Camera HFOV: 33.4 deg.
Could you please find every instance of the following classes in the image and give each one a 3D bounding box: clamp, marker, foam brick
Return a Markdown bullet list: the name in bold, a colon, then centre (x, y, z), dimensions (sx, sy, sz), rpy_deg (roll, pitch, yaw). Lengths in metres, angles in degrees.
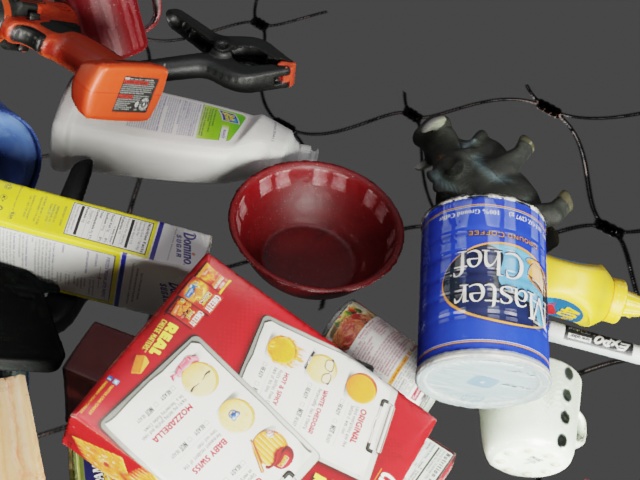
- **clamp**: centre (-0.114, -0.191, 1.147), dimensions (0.171, 0.039, 0.120), rpy_deg (19, 54, 15)
- **clamp**: centre (-0.218, 0.033, 0.926), dimensions (0.165, 0.036, 0.209), rpy_deg (37, 55, 13)
- **marker**: centre (0.266, 0.099, 0.978), dimensions (0.121, 0.020, 0.020), rpy_deg (15, 48, 2)
- **foam brick**: centre (-0.166, 0.113, 0.838), dimensions (0.051, 0.078, 0.053), rpy_deg (20, 49, 8)

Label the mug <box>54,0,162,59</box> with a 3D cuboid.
- **mug**: centre (-0.219, -0.235, 1.117), dimensions (0.117, 0.081, 0.093), rpy_deg (-26, 25, -30)

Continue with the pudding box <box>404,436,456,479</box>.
- **pudding box**: centre (0.038, 0.178, 0.848), dimensions (0.113, 0.039, 0.089), rpy_deg (33, 51, 15)

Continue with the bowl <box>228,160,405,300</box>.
- **bowl**: centre (-0.006, 0.001, 0.984), dimensions (0.162, 0.055, 0.162), rpy_deg (6, 48, -7)

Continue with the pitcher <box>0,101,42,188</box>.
- **pitcher**: centre (-0.363, -0.122, 0.951), dimensions (0.243, 0.144, 0.149), rpy_deg (41, 98, 33)

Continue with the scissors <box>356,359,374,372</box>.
- **scissors**: centre (-0.061, 0.095, 0.879), dimensions (0.202, 0.016, 0.096), rpy_deg (26, 57, 37)

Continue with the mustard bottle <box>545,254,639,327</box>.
- **mustard bottle**: centre (0.199, 0.039, 0.968), dimensions (0.191, 0.096, 0.058), rpy_deg (13, 78, -1)

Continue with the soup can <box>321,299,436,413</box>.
- **soup can**: centre (0.052, 0.105, 0.896), dimensions (0.102, 0.069, 0.068), rpy_deg (32, 50, 15)

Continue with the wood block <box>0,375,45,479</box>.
- **wood block**: centre (-0.227, 0.208, 0.732), dimensions (0.090, 0.091, 0.206), rpy_deg (-10, 52, -18)

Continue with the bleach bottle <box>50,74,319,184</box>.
- **bleach bottle**: centre (-0.127, -0.094, 1.041), dimensions (0.250, 0.068, 0.102), rpy_deg (11, 45, -5)

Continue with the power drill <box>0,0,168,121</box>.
- **power drill**: centre (-0.246, -0.174, 0.965), dimensions (0.188, 0.057, 0.184), rpy_deg (34, 22, 23)

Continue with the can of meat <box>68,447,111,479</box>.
- **can of meat**: centre (-0.141, 0.185, 0.794), dimensions (0.083, 0.057, 0.102), rpy_deg (-3, 50, -17)

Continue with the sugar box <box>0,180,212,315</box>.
- **sugar box**: centre (-0.182, 0.011, 0.870), dimensions (0.176, 0.093, 0.048), rpy_deg (13, 57, -8)

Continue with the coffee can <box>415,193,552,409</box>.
- **coffee can**: centre (0.128, 0.049, 0.840), dimensions (0.102, 0.103, 0.140), rpy_deg (8, 61, -5)

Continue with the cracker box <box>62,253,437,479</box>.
- **cracker box**: centre (-0.049, 0.138, 0.769), dimensions (0.213, 0.072, 0.164), rpy_deg (36, 57, 2)
